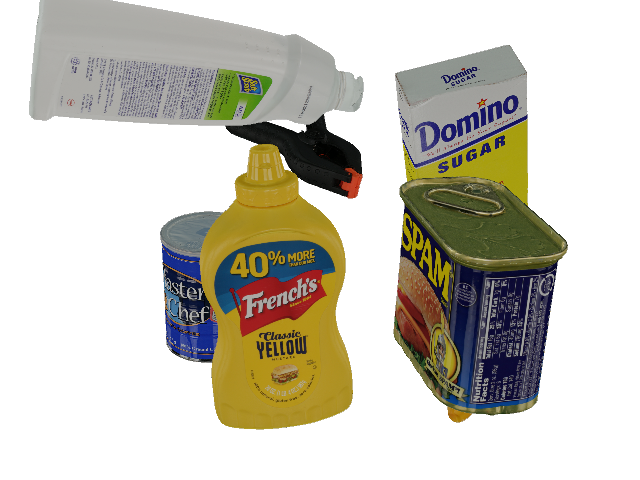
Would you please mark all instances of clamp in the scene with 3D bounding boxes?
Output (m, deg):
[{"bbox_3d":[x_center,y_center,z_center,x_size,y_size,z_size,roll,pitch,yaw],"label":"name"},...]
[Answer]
[{"bbox_3d":[-0.022,-0.099,1.117,0.120,0.039,0.172,-14,39,-23],"label":"clamp"}]

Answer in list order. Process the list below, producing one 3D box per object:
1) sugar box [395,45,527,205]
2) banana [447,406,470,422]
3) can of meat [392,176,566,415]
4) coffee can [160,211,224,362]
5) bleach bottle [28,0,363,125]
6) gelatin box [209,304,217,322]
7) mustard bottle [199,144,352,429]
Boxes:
[{"bbox_3d":[0.115,-0.061,0.841,0.093,0.048,0.176,-15,-43,-3],"label":"sugar box"},{"bbox_3d":[0.145,0.114,1.112,0.069,0.037,0.198,-24,32,5],"label":"banana"},{"bbox_3d":[0.073,0.025,0.524,0.057,0.084,0.102,-4,25,-14],"label":"can of meat"},{"bbox_3d":[-0.126,0.052,1.206,0.103,0.140,0.103,1,27,-1],"label":"coffee can"},{"bbox_3d":[-0.092,-0.126,0.825,0.250,0.068,0.103,7,-33,-15],"label":"bleach bottle"},{"bbox_3d":[-0.056,0.046,0.953,0.089,0.073,0.030,16,22,28],"label":"gelatin box"},{"bbox_3d":[-0.030,0.030,0.710,0.096,0.192,0.058,-6,22,-6],"label":"mustard bottle"}]
